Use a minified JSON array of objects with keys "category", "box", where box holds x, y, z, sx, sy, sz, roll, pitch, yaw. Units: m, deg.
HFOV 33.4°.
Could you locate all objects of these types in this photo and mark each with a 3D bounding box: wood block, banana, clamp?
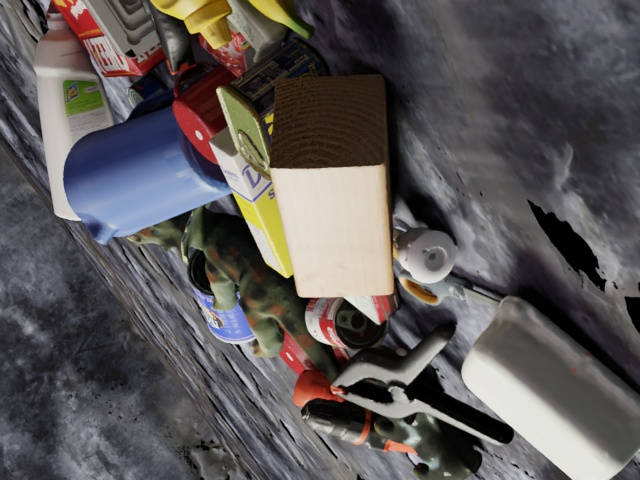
[{"category":"wood block","box":[0.016,-0.039,0.909,0.206,0.090,0.091,80,-170,-58]},{"category":"banana","box":[-0.056,-0.243,0.821,0.070,0.037,0.197,12,144,32]},{"category":"clamp","box":[0.093,0.148,1.150,0.210,0.036,0.164,2,129,38]},{"category":"clamp","box":[-0.159,-0.244,1.024,0.120,0.039,0.171,-111,7,-46]}]

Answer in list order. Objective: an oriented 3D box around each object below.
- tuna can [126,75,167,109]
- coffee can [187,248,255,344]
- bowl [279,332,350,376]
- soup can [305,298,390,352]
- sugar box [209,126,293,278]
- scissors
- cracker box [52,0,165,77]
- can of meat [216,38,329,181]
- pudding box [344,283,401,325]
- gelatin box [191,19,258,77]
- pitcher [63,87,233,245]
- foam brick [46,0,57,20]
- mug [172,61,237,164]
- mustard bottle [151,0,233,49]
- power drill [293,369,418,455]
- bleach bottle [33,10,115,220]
[{"category":"tuna can","box":[-0.209,-0.168,1.367,0.086,0.033,0.086,45,162,18]},{"category":"coffee can","box":[-0.128,0.073,1.546,0.103,0.102,0.140,42,161,28]},{"category":"bowl","box":[-0.025,0.149,1.523,0.162,0.055,0.162,45,162,18]},{"category":"soup can","box":[0.029,0.091,1.237,0.068,0.068,0.102,54,163,-12]},{"category":"sugar box","box":[-0.036,-0.054,1.060,0.048,0.093,0.176,35,158,39]},{"category":"scissors","box":[0.115,0.029,0.978,0.096,0.016,0.202,55,163,-12]},{"category":"cracker box","box":[-0.257,-0.284,1.181,0.213,0.072,0.164,57,164,-21]},{"category":"can of meat","box":[-0.035,-0.115,0.941,0.057,0.083,0.102,40,160,32]},{"category":"pudding box","box":[0.033,0.028,1.149,0.114,0.039,0.090,36,157,36]},{"category":"gelatin box","box":[-0.092,-0.200,1.006,0.089,0.030,0.073,43,162,23]},{"category":"pitcher","box":[-0.177,-0.096,1.217,0.243,0.144,0.149,-13,100,48]},{"category":"foam brick","box":[-0.307,-0.284,1.347,0.051,0.053,0.078,53,162,-8]},{"category":"mug","box":[-0.100,-0.137,1.070,0.117,0.081,0.093,43,162,25]},{"category":"mustard bottle","box":[-0.125,-0.248,0.884,0.096,0.058,0.191,-19,100,49]},{"category":"power drill","box":[0.033,0.223,1.398,0.184,0.057,0.188,19,-178,-24]},{"category":"bleach bottle","box":[-0.297,-0.157,1.317,0.068,0.102,0.251,12,116,36]}]
